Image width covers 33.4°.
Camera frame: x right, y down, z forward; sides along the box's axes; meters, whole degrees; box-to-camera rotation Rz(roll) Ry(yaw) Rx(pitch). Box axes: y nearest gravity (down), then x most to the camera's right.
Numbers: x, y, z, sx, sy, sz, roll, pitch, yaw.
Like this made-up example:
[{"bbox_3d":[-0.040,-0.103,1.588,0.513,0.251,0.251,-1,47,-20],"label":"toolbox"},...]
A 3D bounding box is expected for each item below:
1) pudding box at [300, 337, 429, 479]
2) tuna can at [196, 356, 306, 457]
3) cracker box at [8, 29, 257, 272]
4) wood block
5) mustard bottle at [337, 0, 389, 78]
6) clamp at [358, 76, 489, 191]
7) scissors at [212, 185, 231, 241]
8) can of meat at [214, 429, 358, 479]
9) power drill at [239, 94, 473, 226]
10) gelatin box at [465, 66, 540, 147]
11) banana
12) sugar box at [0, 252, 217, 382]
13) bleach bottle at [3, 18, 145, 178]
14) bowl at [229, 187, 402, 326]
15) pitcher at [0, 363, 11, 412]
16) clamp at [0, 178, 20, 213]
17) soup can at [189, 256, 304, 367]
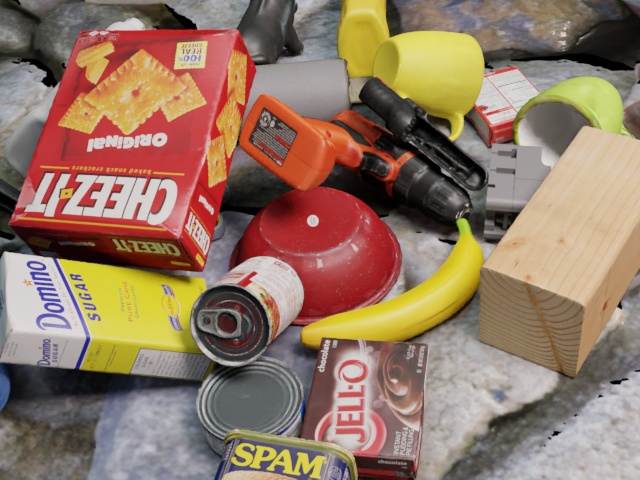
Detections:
[{"bbox_3d":[0.037,0.132,0.839,0.090,0.039,0.113,3,44,11],"label":"pudding box"},{"bbox_3d":[-0.054,0.136,0.851,0.086,0.034,0.086,-4,43,4],"label":"tuna can"},{"bbox_3d":[-0.162,-0.086,0.946,0.164,0.072,0.213,4,63,17],"label":"cracker box"},{"bbox_3d":[0.223,0.004,0.912,0.090,0.091,0.205,21,50,26],"label":"wood block"},{"bbox_3d":[0.050,-0.272,1.223,0.058,0.096,0.191,-3,43,5],"label":"mustard bottle"},{"bbox_3d":[0.090,-0.105,0.999,0.039,0.120,0.171,-45,28,10],"label":"clamp"},{"bbox_3d":[-0.177,-0.042,1.069,0.202,0.016,0.096,15,46,22],"label":"scissors"},{"bbox_3d":[-0.032,0.192,0.773,0.102,0.057,0.084,6,48,15],"label":"can of meat"},{"bbox_3d":[0.032,-0.071,0.980,0.185,0.057,0.187,37,19,36],"label":"power drill"},{"bbox_3d":[0.191,-0.140,1.113,0.073,0.030,0.089,-17,45,-12],"label":"gelatin box"},{"bbox_3d":[0.077,0.053,0.921,0.197,0.037,0.070,-32,43,-24],"label":"banana"},{"bbox_3d":[-0.175,0.064,0.880,0.176,0.048,0.093,11,36,-28],"label":"sugar box"},{"bbox_3d":[-0.246,-0.168,1.155,0.068,0.103,0.250,40,44,-17],"label":"bleach bottle"},{"bbox_3d":[-0.006,0.001,0.972,0.162,0.055,0.162,-4,44,3],"label":"bowl"},{"bbox_3d":[-0.347,0.055,0.917,0.144,0.149,0.243,6,38,-32],"label":"pitcher"},{"bbox_3d":[-0.409,-0.082,1.075,0.164,0.036,0.210,-20,63,-28],"label":"clamp"},{"bbox_3d":[-0.058,0.056,0.882,0.068,0.068,0.102,6,14,14],"label":"soup can"}]
